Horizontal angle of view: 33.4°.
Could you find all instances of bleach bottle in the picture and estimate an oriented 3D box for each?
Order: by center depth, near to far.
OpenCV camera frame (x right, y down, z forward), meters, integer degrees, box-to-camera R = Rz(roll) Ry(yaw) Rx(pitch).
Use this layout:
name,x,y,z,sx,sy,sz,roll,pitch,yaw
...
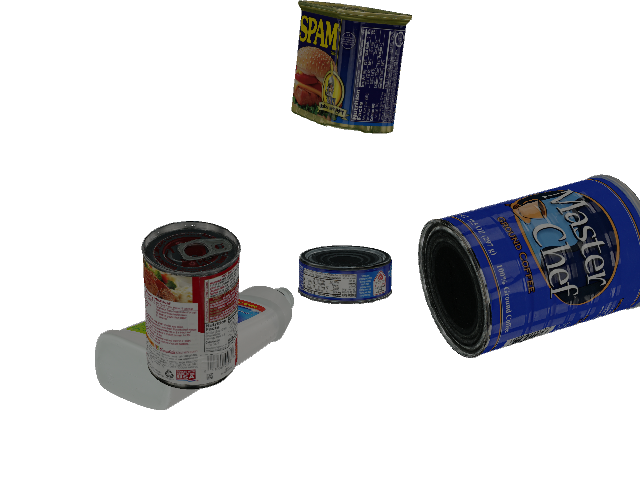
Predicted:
name,x,y,z,sx,sy,sz,roll,pitch,yaw
bleach bottle,-0.116,0.097,1.132,0.103,0.068,0.250,17,24,29

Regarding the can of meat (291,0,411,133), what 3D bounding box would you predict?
name,x,y,z,sx,sy,sz,roll,pitch,yaw
can of meat,0.019,-0.128,0.778,0.057,0.084,0.102,-1,16,-24

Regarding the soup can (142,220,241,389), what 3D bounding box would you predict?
name,x,y,z,sx,sy,sz,roll,pitch,yaw
soup can,-0.091,0.047,0.761,0.068,0.102,0.068,3,32,-2

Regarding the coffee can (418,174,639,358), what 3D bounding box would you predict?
name,x,y,z,sx,sy,sz,roll,pitch,yaw
coffee can,0.156,0.017,0.775,0.140,0.103,0.103,-15,4,-17

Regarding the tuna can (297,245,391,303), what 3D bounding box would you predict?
name,x,y,z,sx,sy,sz,roll,pitch,yaw
tuna can,0.022,0.030,0.967,0.086,0.034,0.086,0,13,0
